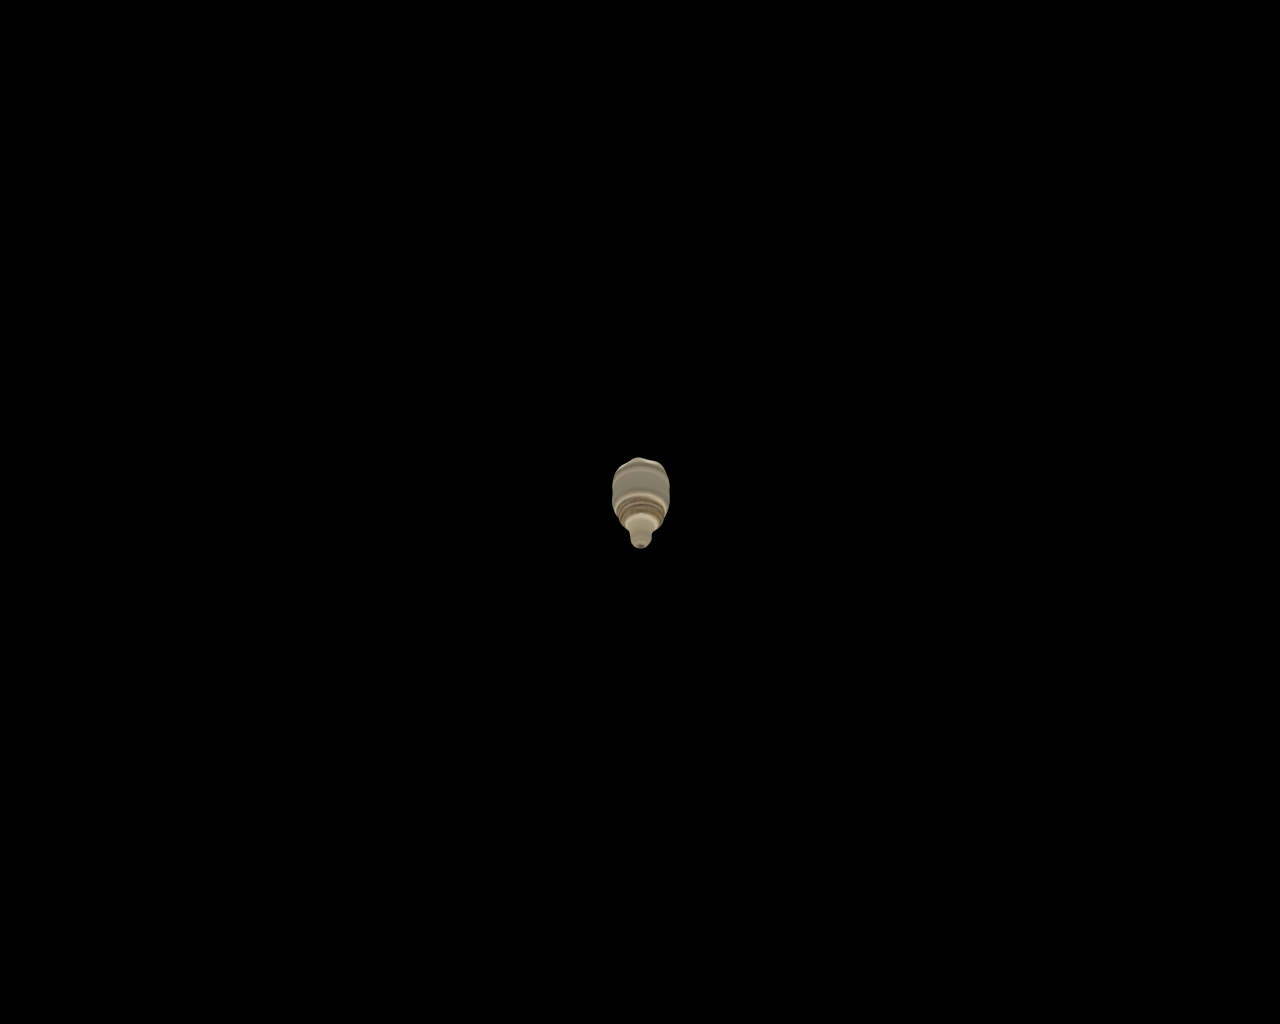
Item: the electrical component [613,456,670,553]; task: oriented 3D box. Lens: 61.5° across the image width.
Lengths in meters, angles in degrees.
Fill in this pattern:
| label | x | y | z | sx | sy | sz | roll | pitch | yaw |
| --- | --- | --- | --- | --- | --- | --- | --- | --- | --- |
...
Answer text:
| label | x | y | z | sx | sy | sz | roll | pitch | yaw |
| --- | --- | --- | --- | --- | --- | --- | --- | --- | --- |
| electrical component | 0.001 | -0.003 | 0.650 | 0.035 | 0.061 | 0.035 | 0 | -41 | 0 |
